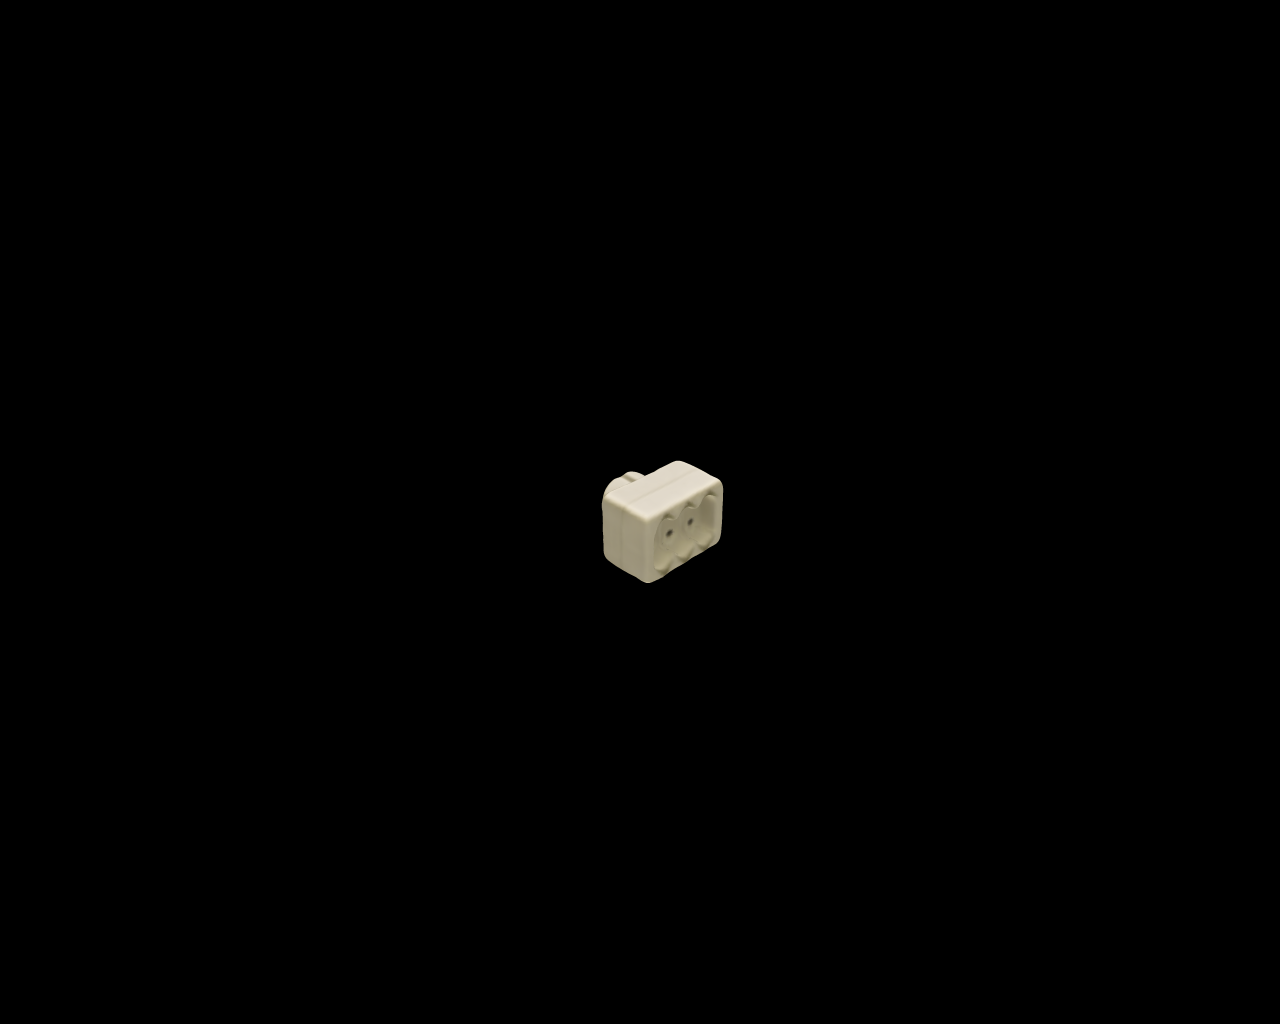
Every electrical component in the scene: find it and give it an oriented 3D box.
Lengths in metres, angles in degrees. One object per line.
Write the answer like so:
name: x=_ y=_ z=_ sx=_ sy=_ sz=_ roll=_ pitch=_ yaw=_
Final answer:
electrical component: x=0.001 y=-0.003 z=0.650 sx=0.066 sy=0.047 sz=0.077 roll=-27 pitch=42 yaw=-36
